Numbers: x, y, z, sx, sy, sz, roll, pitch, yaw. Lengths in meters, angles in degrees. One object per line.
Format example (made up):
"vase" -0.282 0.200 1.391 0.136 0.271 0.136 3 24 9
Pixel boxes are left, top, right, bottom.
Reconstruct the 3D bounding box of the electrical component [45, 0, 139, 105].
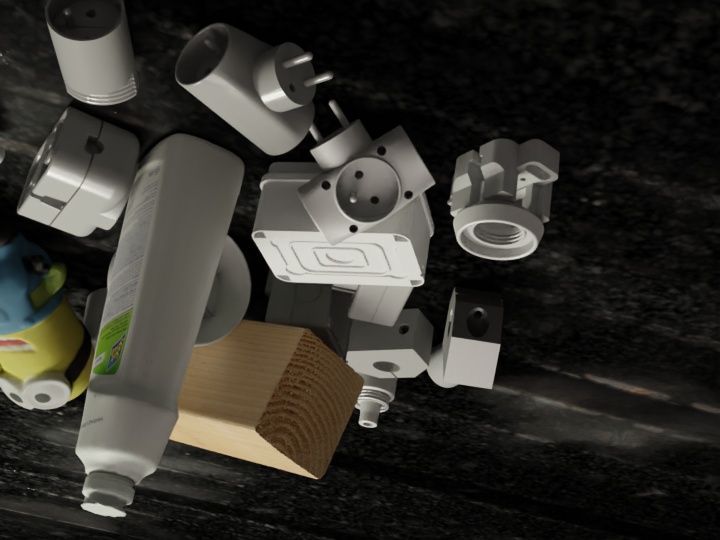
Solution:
"electrical component" -0.154 -0.125 0.627 0.043 0.043 0.081 9 154 0

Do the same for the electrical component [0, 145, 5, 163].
"electrical component" -0.268 -0.091 0.733 0.048 0.048 0.062 -1 159 20

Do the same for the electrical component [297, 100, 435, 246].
"electrical component" -0.005 -0.068 0.675 0.077 0.044 0.079 -31 101 5

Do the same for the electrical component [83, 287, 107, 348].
"electrical component" -0.209 0.066 1.006 0.108 0.060 0.108 7 153 4

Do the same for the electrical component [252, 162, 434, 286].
"electrical component" -0.010 -0.032 0.748 0.113 0.057 0.078 2 152 15

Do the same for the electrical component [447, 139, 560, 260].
"electrical component" 0.091 -0.043 0.694 0.058 0.057 0.078 28 148 -32

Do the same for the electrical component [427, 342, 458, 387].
"electrical component" 0.091 0.077 0.950 0.040 0.040 0.078 21 151 -23

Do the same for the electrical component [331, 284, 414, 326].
"electrical component" 0.000 0.000 0.820 0.076 0.047 0.083 12 153 -5

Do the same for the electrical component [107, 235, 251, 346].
"electrical component" -0.143 0.011 0.836 0.064 0.099 0.099 -7 150 41

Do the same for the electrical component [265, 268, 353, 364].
"electrical component" -0.041 0.037 0.890 0.061 0.061 0.096 3 153 13

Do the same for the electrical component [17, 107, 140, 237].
"electrical component" -0.193 -0.064 0.748 0.059 0.053 0.095 22 151 -24

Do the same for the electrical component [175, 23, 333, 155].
"electrical component" -0.052 -0.109 0.624 0.079 0.044 0.077 -11 147 36

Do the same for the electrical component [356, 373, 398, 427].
"electrical component" 0.012 0.119 1.036 0.043 0.062 0.043 8 154 4
